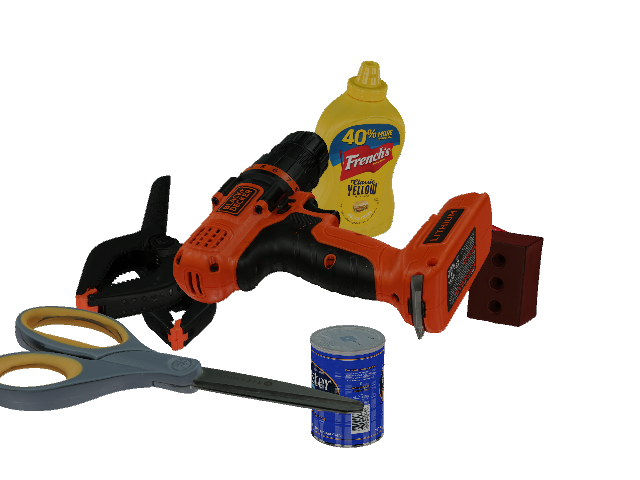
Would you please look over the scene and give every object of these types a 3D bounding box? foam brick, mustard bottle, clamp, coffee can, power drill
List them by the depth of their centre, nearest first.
[{"bbox_3d":[0.017,-0.010,0.729,0.188,0.057,0.184,10,41,25],"label":"power drill"},{"bbox_3d":[-0.144,0.009,0.942,0.165,0.036,0.209,28,40,31],"label":"clamp"},{"bbox_3d":[0.170,0.034,0.984,0.053,0.078,0.051,9,15,27],"label":"foam brick"},{"bbox_3d":[0.040,-0.095,1.116,0.096,0.192,0.058,-4,31,-19],"label":"mustard bottle"},{"bbox_3d":[-0.142,0.052,1.153,0.120,0.039,0.171,-13,38,-7],"label":"clamp"},{"bbox_3d":[0.037,0.199,1.468,0.103,0.140,0.103,0,15,0],"label":"coffee can"}]

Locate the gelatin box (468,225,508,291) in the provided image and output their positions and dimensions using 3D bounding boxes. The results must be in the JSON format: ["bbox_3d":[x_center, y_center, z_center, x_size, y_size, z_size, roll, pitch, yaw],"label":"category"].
[{"bbox_3d":[0.189,0.020,1.284,0.030,0.089,0.073,-20,33,-32],"label":"gelatin box"}]

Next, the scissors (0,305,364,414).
[{"bbox_3d":[-0.088,0.075,0.542,0.202,0.016,0.096,16,29,27],"label":"scissors"}]
